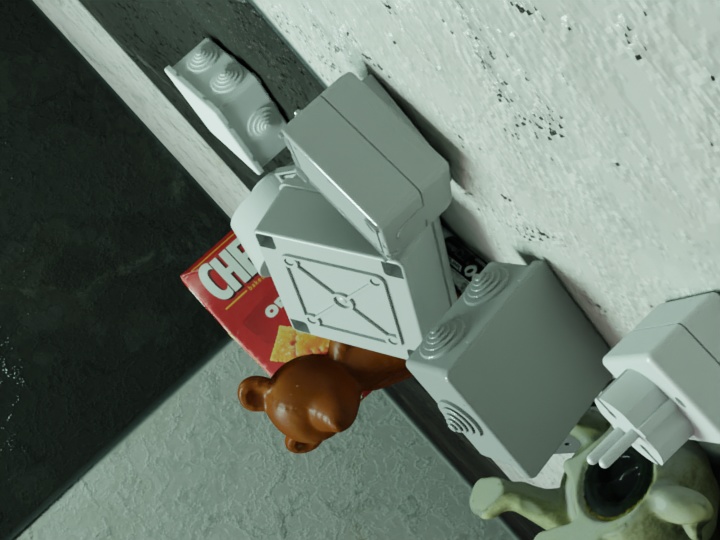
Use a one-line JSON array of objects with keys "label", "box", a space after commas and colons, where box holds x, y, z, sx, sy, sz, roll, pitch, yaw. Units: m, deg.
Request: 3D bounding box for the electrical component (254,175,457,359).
[{"label": "electrical component", "box": [0.000, 0.000, 0.700, 0.109, 0.056, 0.108, 13, 145, 25]}]

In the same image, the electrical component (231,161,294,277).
[{"label": "electrical component", "box": [-0.057, -0.051, 0.895, 0.060, 0.108, 0.108, 52, 175, 12]}]

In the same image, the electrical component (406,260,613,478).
[{"label": "electrical component", "box": [0.085, 0.053, 0.607, 0.099, 0.099, 0.048, 50, 160, -24]}]

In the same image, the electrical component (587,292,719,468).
[{"label": "electrical component", "box": [0.123, 0.053, 0.442, 0.047, 0.077, 0.065, 47, 174, 2]}]

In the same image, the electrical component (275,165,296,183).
[{"label": "electrical component", "box": [-0.003, -0.029, 0.787, 0.079, 0.063, 0.121, -7, 140, 29]}]

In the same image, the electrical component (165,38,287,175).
[{"label": "electrical component", "box": [-0.109, -0.142, 0.923, 0.100, 0.048, 0.099, 42, 172, 38]}]

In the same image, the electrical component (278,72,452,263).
[{"label": "electrical component", "box": [0.003, -0.063, 0.599, 0.096, 0.061, 0.061, 45, 174, 16]}]
